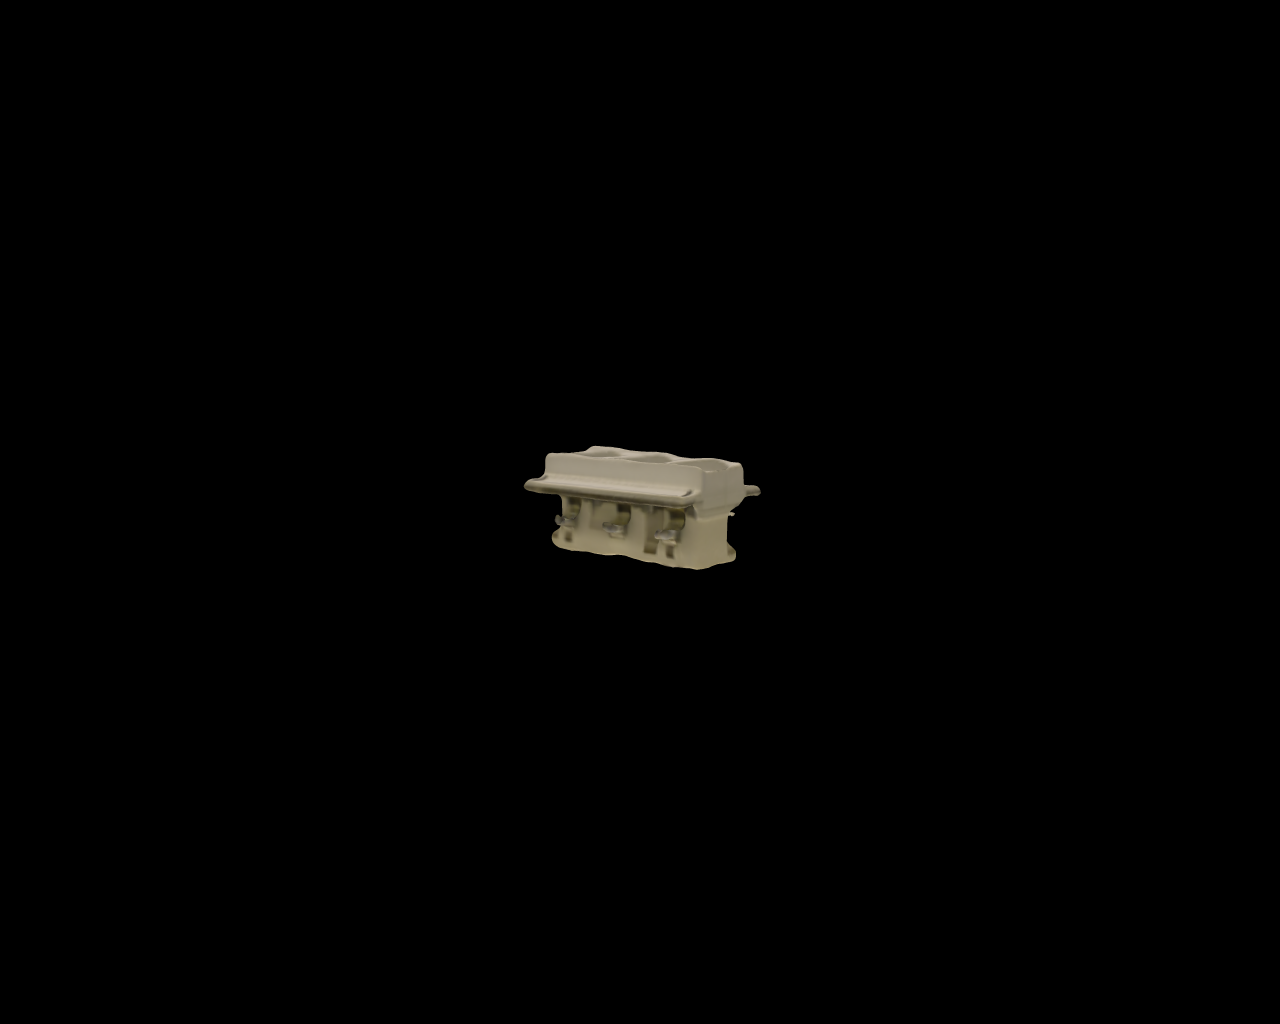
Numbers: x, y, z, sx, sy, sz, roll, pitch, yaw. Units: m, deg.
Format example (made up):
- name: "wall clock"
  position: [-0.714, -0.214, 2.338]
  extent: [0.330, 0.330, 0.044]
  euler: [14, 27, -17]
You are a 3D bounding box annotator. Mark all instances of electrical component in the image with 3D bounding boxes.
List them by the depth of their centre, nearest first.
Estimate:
- name: "electrical component"
  position: [0.001, -0.003, 0.650]
  extent: [0.121, 0.063, 0.079]
  euler: [8, 13, 39]
